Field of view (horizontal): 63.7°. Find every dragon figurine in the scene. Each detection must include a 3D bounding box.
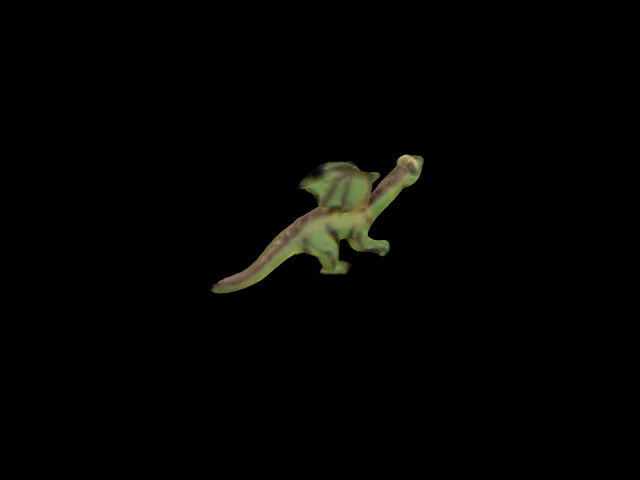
[{"bbox_3d":[0.003,-0.043,0.850,0.413,0.124,0.237,-22,-36,-18],"label":"dragon figurine"}]
